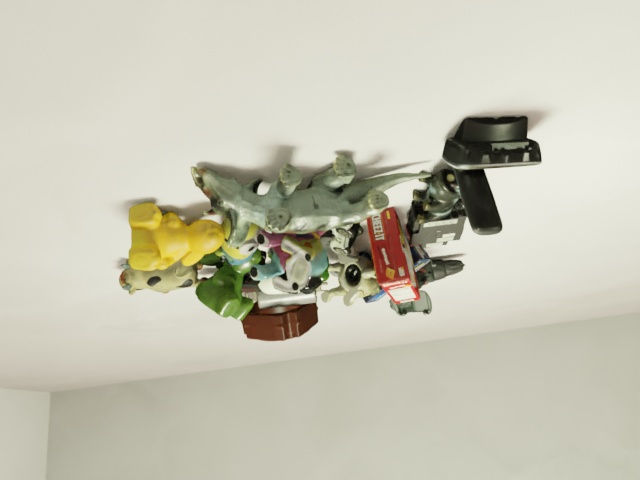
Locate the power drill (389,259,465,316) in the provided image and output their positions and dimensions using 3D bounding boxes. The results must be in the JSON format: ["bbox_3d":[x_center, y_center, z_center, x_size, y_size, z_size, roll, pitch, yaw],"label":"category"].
[{"bbox_3d":[0.278,0.118,1.472,0.232,0.207,0.085,-7,119,20],"label":"power drill"}]

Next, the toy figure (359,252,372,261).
[{"bbox_3d":[0.112,0.069,1.429,0.064,0.058,0.154,-12,155,-3],"label":"toy figure"}]

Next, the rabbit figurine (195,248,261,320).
[{"bbox_3d":[-0.204,0.080,1.247,0.159,0.170,0.121,30,178,31],"label":"rabbit figurine"}]

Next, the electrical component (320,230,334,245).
[{"bbox_3d":[-0.003,-0.004,1.238,0.094,0.021,0.063,4,158,-28],"label":"electrical component"}]

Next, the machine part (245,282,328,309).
[{"bbox_3d":[-0.096,0.155,1.564,0.243,0.079,0.079,-8,160,0],"label":"machine part"}]

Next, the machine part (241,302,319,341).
[{"bbox_3d":[-0.120,0.233,1.617,0.202,0.087,0.201,-4,-170,27],"label":"machine part"}]

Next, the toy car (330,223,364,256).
[{"bbox_3d":[0.057,-0.025,1.119,0.056,0.073,0.201,29,162,9],"label":"toy car"}]

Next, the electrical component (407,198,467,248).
[{"bbox_3d":[0.249,-0.035,1.163,0.115,0.058,0.134,-4,152,0],"label":"electrical component"}]

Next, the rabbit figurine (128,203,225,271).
[{"bbox_3d":[-0.266,0.004,1.030,0.173,0.122,0.162,-7,165,-3],"label":"rabbit figurine"}]

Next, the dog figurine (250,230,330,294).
[{"bbox_3d":[-0.026,0.022,1.085,0.192,0.108,0.219,18,-160,30],"label":"dog figurine"}]

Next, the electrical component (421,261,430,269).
[{"bbox_3d":[0.240,0.063,1.444,0.102,0.045,0.078,-11,-167,1],"label":"electrical component"}]

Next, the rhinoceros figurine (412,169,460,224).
[{"bbox_3d":[0.240,-0.090,1.006,0.112,0.073,0.190,-3,160,-8],"label":"rhinoceros figurine"}]

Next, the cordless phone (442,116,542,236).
[{"bbox_3d":[0.281,-0.096,0.841,0.147,0.184,0.088,-3,155,-9],"label":"cordless phone"}]

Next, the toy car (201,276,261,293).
[{"bbox_3d":[-0.238,0.116,1.445,0.089,0.053,0.202,-7,167,33],"label":"toy car"}]

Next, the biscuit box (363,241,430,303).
[{"bbox_3d":[0.185,0.084,1.385,0.202,0.063,0.059,-44,154,29],"label":"biscuit box"}]

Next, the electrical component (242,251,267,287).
[{"bbox_3d":[-0.178,0.076,1.329,0.047,0.075,0.119,9,157,-40],"label":"electrical component"}]

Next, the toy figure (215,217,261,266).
[{"bbox_3d":[-0.171,0.001,1.111,0.089,0.082,0.180,26,158,-11],"label":"toy figure"}]

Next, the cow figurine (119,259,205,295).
[{"bbox_3d":[-0.385,0.088,1.276,0.195,0.085,0.127,-8,166,10],"label":"cow figurine"}]

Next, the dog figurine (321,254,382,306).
[{"bbox_3d":[0.114,0.089,1.270,0.190,0.121,0.172,2,180,-42],"label":"dog figurine"}]

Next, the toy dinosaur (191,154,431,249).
[{"bbox_3d":[-0.017,-0.063,0.948,0.405,0.131,0.192,-3,173,-23],"label":"toy dinosaur"}]
